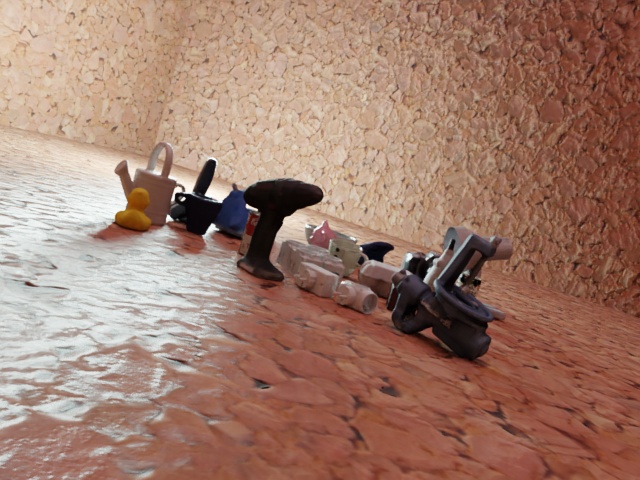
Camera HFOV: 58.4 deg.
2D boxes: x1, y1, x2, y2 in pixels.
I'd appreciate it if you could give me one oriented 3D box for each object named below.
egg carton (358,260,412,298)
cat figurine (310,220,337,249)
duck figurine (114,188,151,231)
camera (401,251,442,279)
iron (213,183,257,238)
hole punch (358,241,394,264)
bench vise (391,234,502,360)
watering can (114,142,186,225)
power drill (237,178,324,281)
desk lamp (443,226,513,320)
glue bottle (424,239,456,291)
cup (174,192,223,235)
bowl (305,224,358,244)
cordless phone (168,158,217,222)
[{"bbox_3d":[0.163,0.099,1.362,0.150,0.069,0.107,17,6,-3],"label":"egg carton"},{"bbox_3d":[0.014,0.006,1.548,0.067,0.118,0.128,20,7,24],"label":"cat figurine"},{"bbox_3d":[-0.400,-0.071,1.249,0.078,0.086,0.104,15,7,-17],"label":"duck figurine"},{"bbox_3d":[0.337,0.088,1.773,0.143,0.101,0.136,16,6,-8],"label":"camera"},{"bbox_3d":[-0.190,-0.078,1.612,0.118,0.141,0.259,21,7,29],"label":"iron"},{"bbox_3d":[0.158,0.038,1.767,0.109,0.091,0.100,11,9,-44],"label":"hole punch"},{"bbox_3d":[0.225,0.079,1.020,0.207,0.220,0.122,19,7,17],"label":"bench vise"},{"bbox_3d":[-0.400,-0.141,1.367,0.100,0.194,0.173,20,7,27],"label":"watering can"},{"bbox_3d":[-0.091,-0.029,1.163,0.076,0.208,0.228,11,9,-41],"label":"power drill"},{"bbox_3d":[0.414,0.081,1.525,0.203,0.213,0.118,16,7,-11],"label":"desk lamp"},{"bbox_3d":[0.307,0.080,1.438,0.078,0.173,0.037,14,7,-24],"label":"glue bottle"},{"bbox_3d":[-0.306,-0.064,1.403,0.118,0.095,0.091,15,7,-17],"label":"cup"},{"bbox_3d":[0.025,0.009,1.737,0.167,0.075,0.167,17,6,-2],"label":"bowl"},{"bbox_3d":[-0.332,-0.136,1.536,0.094,0.185,0.147,17,6,2],"label":"cordless phone"}]
